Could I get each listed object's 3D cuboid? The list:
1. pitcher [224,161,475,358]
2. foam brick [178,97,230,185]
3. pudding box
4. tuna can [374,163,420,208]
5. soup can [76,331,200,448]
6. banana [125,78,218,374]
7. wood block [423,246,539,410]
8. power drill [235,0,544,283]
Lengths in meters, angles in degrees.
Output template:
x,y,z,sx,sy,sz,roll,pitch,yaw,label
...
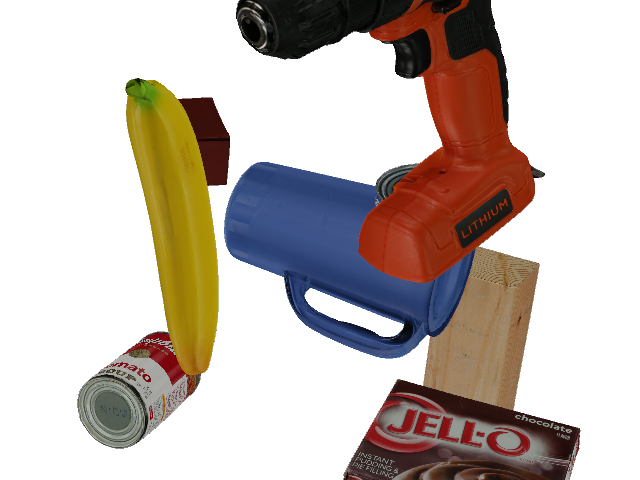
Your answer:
x,y,z,sx,sy,sz,roll,pitch,yaw,label
0.024,0.009,1.077,0.243,0.145,0.149,17,23,21,pitcher
-0.119,-0.092,0.996,0.053,0.051,0.078,-5,37,-17,foam brick
0.079,0.127,0.592,0.114,0.039,0.090,15,33,17,pudding box
0.082,-0.023,0.789,0.086,0.034,0.086,3,31,-2,tuna can
-0.157,0.129,0.926,0.069,0.068,0.102,0,16,21,soup can
-0.089,-0.015,0.633,0.037,0.198,0.069,0,32,15,banana
0.178,0.122,1.211,0.090,0.206,0.090,16,23,24,wood block
0.046,-0.075,0.514,0.184,0.187,0.057,-34,43,-30,power drill
